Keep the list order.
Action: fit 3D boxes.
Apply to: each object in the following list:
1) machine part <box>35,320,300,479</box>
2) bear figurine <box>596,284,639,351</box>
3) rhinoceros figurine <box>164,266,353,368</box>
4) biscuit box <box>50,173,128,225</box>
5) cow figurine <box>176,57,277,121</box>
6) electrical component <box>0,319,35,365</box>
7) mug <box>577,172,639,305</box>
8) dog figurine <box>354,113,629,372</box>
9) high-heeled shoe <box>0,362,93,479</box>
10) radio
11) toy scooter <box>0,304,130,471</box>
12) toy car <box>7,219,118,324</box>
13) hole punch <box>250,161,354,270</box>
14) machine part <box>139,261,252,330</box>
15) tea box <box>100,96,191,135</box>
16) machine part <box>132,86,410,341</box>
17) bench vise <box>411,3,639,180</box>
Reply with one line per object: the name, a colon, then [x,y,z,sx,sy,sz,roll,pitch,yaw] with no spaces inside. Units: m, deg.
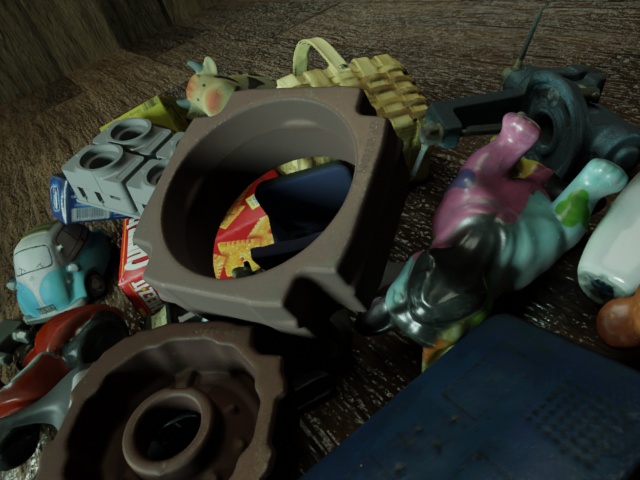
machine part: [-0.099,0.136,0.372,0.179,0.055,0.179,-8,43,8]
bear figurine: [0.247,0.060,0.276,0.120,0.131,0.196,-37,48,5]
rhinoceros figurine: [-0.061,0.087,0.493,0.190,0.073,0.112,-7,47,18]
biscuit box: [-0.262,-0.065,0.747,0.202,0.059,0.063,-9,20,-41]
cow figurine: [-0.114,-0.198,0.750,0.127,0.085,0.195,21,19,0]
electrical component: [-0.399,0.128,0.668,0.094,0.021,0.063,2,41,32]
mug: [0.259,0.012,0.409,0.107,0.080,0.110,-41,52,-10]
dog figurine: [0.129,0.015,0.448,0.108,0.191,0.219,39,90,14]
high-heeled shoe: [-0.175,0.198,0.423,0.145,0.086,0.249,-8,41,-35]
radio: [0.086,0.150,0.311,0.229,0.073,0.131,-34,34,-20]
toy scooter: [-0.290,0.135,0.551,0.135,0.075,0.184,5,46,38]
toy car: [-0.342,0.025,0.709,0.109,0.102,0.162,-14,36,12]
hole punch: [-0.001,-0.002,0.539,0.142,0.115,0.092,-17,47,16]
machine part: [-0.128,0.073,0.576,0.139,0.039,0.084,-29,26,-8]
tea box: [-0.236,-0.159,0.797,0.098,0.068,0.170,-27,10,9]
machine part: [-0.038,-0.027,0.452,0.201,0.087,0.201,7,62,28]
bench vise: [0.213,-0.138,0.581,0.241,0.128,0.224,-9,51,-12]
